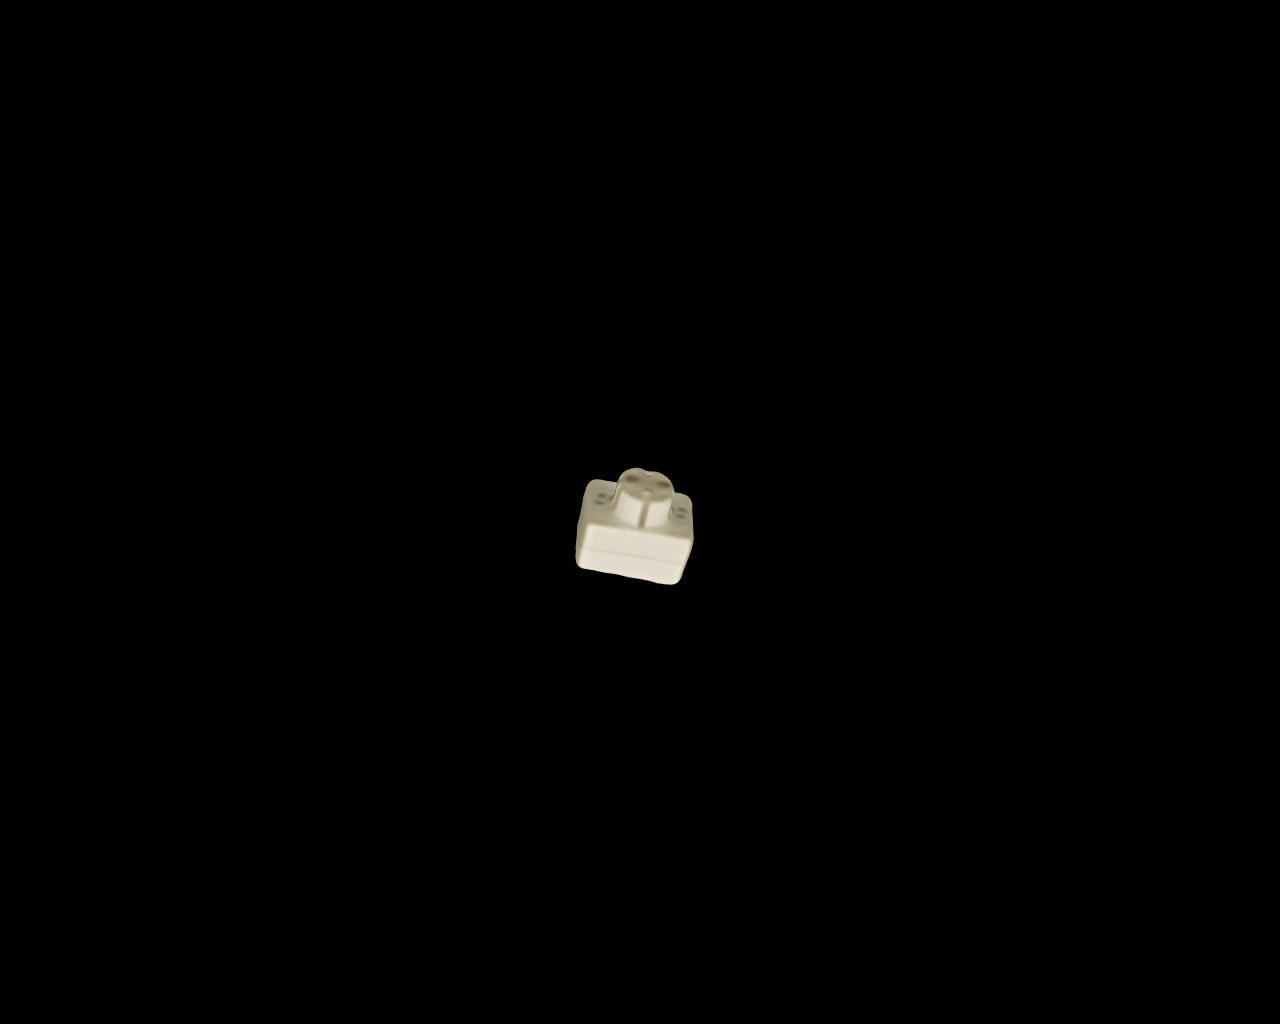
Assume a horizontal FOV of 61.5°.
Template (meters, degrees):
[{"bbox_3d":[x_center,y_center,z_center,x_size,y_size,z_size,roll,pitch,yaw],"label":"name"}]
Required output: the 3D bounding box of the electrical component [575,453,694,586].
[{"bbox_3d":[0.001,-0.003,0.650,0.066,0.076,0.047,10,36,-8],"label":"electrical component"}]
